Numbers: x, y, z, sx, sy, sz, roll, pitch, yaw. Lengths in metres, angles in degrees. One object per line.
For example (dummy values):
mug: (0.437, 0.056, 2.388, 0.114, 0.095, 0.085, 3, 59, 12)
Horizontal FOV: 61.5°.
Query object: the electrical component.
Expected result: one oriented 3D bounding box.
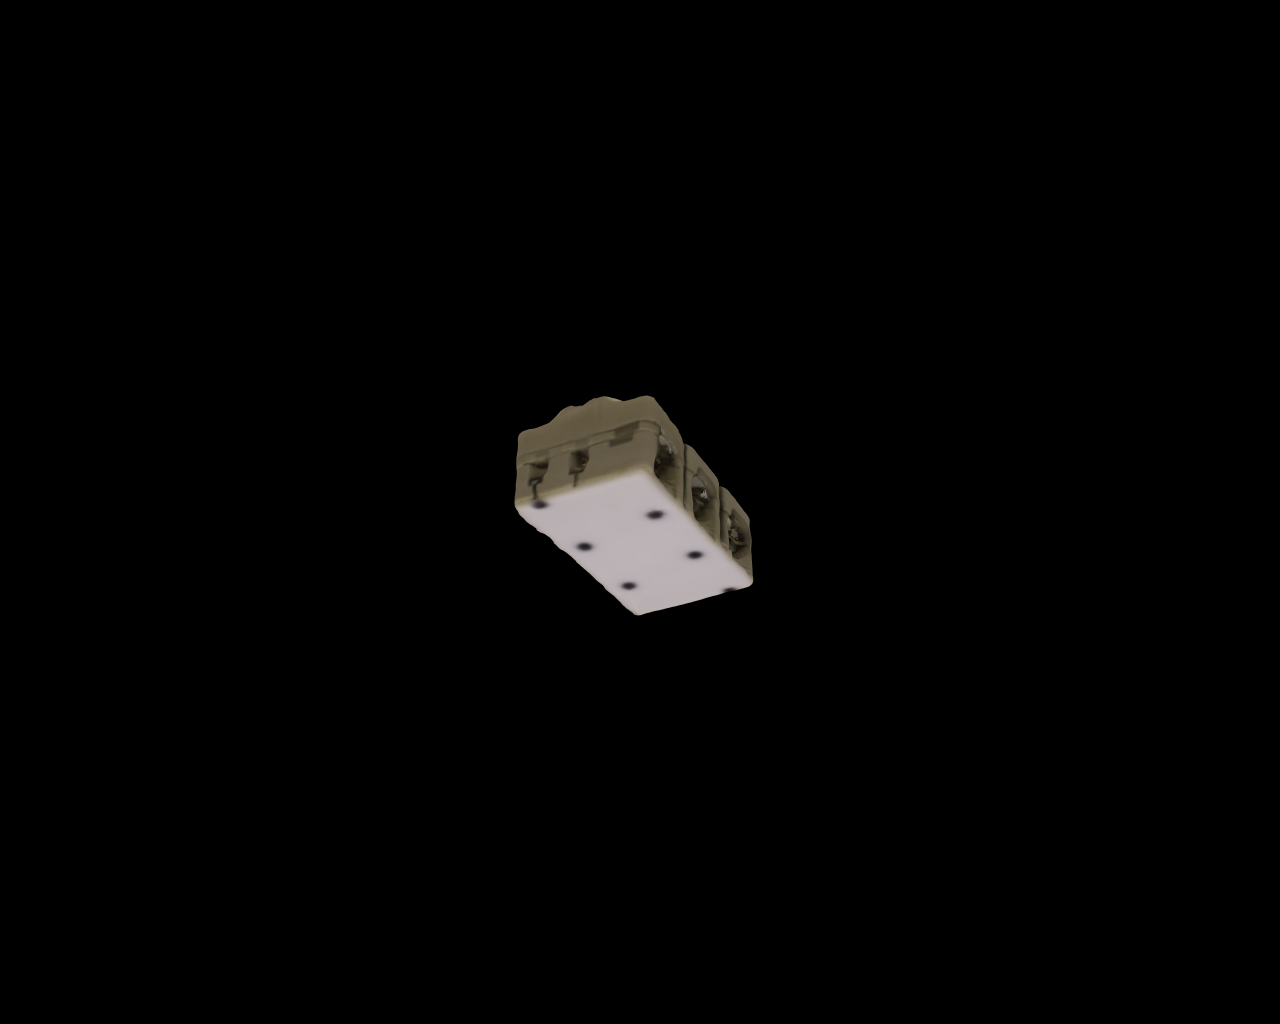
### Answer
electrical component: (0.001, -0.003, 0.650, 0.089, 0.062, 0.150, -16, -37, 22)
